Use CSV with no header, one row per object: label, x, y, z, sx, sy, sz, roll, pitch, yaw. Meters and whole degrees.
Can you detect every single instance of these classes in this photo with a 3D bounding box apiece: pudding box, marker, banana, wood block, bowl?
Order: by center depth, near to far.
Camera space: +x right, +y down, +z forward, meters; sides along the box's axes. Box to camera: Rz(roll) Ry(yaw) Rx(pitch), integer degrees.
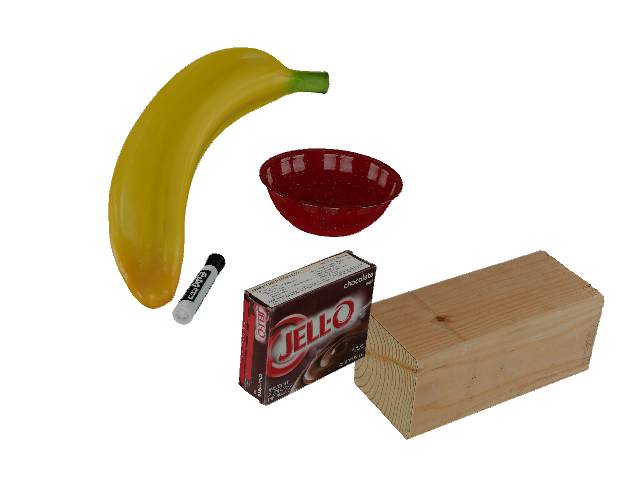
banana,-0.061,-0.047,0.529,0.070,0.037,0.197,17,46,15
pudding box,-0.010,0.066,0.837,0.113,0.090,0.039,-23,41,-40
wood block,0.143,0.089,0.965,0.205,0.090,0.091,-15,36,-26
marker,-0.116,0.044,1.037,0.020,0.020,0.121,0,25,12
bowl,0.009,-0.049,1.201,0.162,0.055,0.162,5,27,-3
